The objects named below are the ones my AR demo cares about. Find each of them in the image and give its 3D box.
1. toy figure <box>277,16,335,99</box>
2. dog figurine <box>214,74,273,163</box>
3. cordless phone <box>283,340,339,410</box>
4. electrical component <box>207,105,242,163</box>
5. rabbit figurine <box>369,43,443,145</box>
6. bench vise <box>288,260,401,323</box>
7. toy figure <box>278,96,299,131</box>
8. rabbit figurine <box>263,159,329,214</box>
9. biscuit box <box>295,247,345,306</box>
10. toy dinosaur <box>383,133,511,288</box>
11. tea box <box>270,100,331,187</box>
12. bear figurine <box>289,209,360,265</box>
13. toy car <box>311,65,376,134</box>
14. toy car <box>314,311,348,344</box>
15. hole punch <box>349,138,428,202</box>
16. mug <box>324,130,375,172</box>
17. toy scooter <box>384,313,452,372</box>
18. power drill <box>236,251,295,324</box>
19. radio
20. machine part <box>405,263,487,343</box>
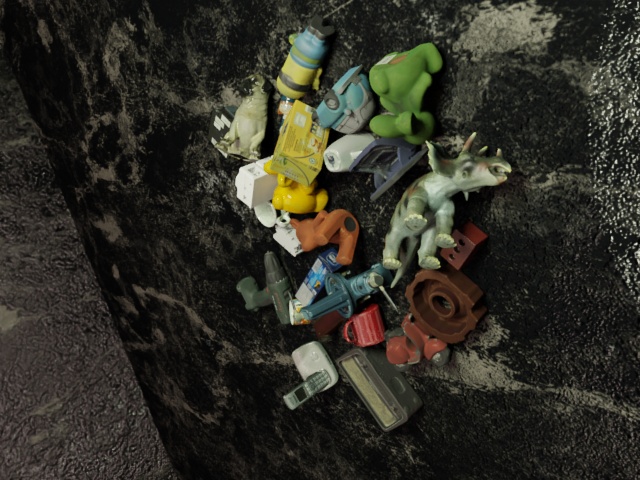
[{"bbox_3d":[-0.036,-0.382,1.143,0.082,0.089,0.180,58,145,17],"label":"toy figure"},{"bbox_3d":[-0.175,-0.302,1.344,0.172,0.121,0.190,-1,72,67],"label":"dog figurine"},{"bbox_3d":[-0.050,0.392,1.561,0.146,0.184,0.089,60,147,1],"label":"cordless phone"},{"bbox_3d":[-0.243,-0.294,1.457,0.115,0.058,0.134,46,140,15],"label":"electrical component"},{"bbox_3d":[0.165,-0.244,0.973,0.121,0.159,0.170,-4,124,40],"label":"rabbit figurine"},{"bbox_3d":[0.051,0.133,1.256,0.224,0.241,0.128,0,112,68],"label":"bench vise"},{"bbox_3d":[-0.068,-0.284,1.269,0.064,0.058,0.154,0,117,7],"label":"toy figure"},{"bbox_3d":[-0.055,-0.158,1.276,0.122,0.162,0.173,45,123,38],"label":"rabbit figurine"},{"bbox_3d":[0.000,0.105,1.425,0.059,0.063,0.202,49,140,16],"label":"biscuit box"},{"bbox_3d":[0.202,-0.055,1.049,0.131,0.192,0.404,21,153,-6],"label":"toy dinosaur"},{"bbox_3d":[-0.039,-0.212,1.171,0.098,0.170,0.068,25,143,-14],"label":"tea box"},{"bbox_3d":[-0.001,-0.007,1.307,0.196,0.132,0.120,-15,130,45],"label":"bear figurine"},{"bbox_3d":[0.058,-0.270,1.101,0.103,0.109,0.161,42,151,-4],"label":"toy car"},{"bbox_3d":[0.038,0.214,1.457,0.202,0.053,0.089,-51,57,51],"label":"toy car"},{"bbox_3d":[0.134,-0.154,1.070,0.092,0.116,0.142,49,143,5],"label":"hole punch"},{"bbox_3d":[0.069,-0.180,1.136,0.110,0.107,0.080,12,123,46],"label":"mug"},{"bbox_3d":[0.210,0.234,1.252,0.184,0.075,0.135,-24,102,50],"label":"toy scooter"},{"bbox_3d":[-0.161,0.143,1.627,0.207,0.086,0.231,-11,107,43],"label":"power drill"},{"bbox_3d":[0.155,0.375,1.408,0.229,0.073,0.131,53,141,10],"label":"radio"},{"bbox_3d":[0.268,0.132,1.147,0.180,0.056,0.179,27,132,35],"label":"machine part"}]
